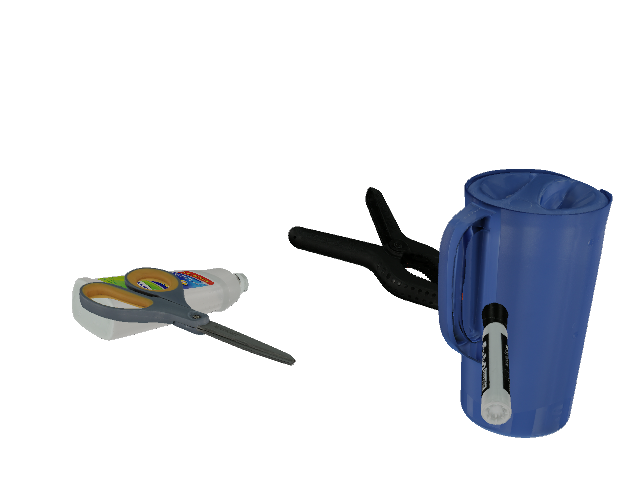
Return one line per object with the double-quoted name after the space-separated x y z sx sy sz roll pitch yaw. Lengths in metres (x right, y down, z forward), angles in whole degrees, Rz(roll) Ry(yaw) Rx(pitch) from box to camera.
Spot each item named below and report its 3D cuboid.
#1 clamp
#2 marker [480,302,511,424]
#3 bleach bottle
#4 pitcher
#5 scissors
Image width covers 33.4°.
0.075 0.020 1.248 0.164 0.036 0.210 -22 52 -39 "clamp"
0.118 0.079 0.717 0.020 0.020 0.121 0 29 9 "marker"
-0.209 0.075 1.474 0.250 0.068 0.103 -11 26 -44 "bleach bottle"
0.186 0.062 1.012 0.149 0.243 0.145 5 21 9 "pitcher"
-0.101 0.058 0.885 0.202 0.016 0.096 12 24 15 "scissors"
